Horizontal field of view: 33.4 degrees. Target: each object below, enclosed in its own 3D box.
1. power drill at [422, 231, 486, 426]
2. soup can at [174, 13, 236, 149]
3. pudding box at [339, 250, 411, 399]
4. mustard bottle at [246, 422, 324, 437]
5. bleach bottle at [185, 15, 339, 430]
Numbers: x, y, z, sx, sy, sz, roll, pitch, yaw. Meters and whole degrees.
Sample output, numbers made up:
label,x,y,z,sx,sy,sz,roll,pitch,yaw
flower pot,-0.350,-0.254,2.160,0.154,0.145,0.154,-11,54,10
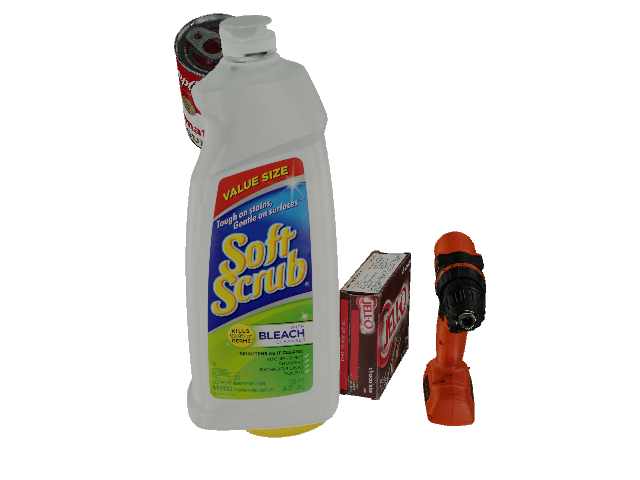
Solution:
label,x,y,z,sx,sy,sz,roll,pitch,yaw
power drill,0.147,0.104,1.158,0.057,0.188,0.184,4,24,3
soup can,-0.083,-0.128,0.885,0.068,0.068,0.102,0,-33,-1
pudding box,0.045,0.066,0.876,0.039,0.090,0.113,6,18,14
mustard bottle,-0.056,0.152,1.260,0.096,0.058,0.192,-8,30,-9
bleach bottle,-0.042,-0.008,0.643,0.102,0.251,0.068,-3,24,2
